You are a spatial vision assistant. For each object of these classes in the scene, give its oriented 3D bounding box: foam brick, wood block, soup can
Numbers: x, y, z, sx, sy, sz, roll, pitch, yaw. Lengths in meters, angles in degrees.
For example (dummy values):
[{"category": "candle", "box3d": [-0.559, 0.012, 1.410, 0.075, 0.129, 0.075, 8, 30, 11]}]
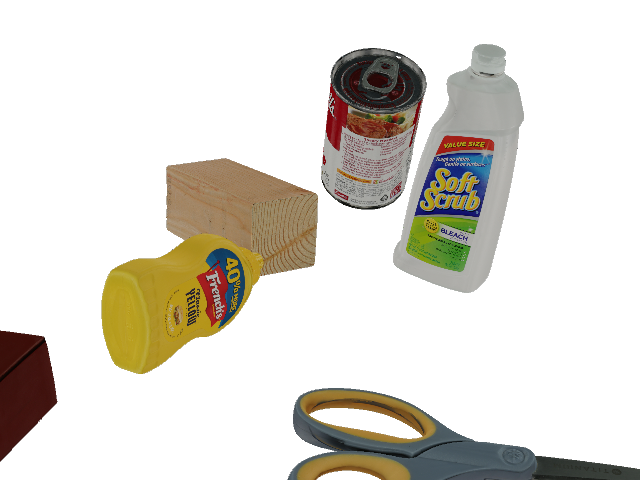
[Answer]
[{"category": "foam brick", "box3d": [-0.213, 0.099, 0.679, 0.053, 0.051, 0.078, 6, 29, 22]}, {"category": "wood block", "box3d": [-0.099, -0.032, 1.292, 0.090, 0.090, 0.206, -10, 21, -34]}, {"category": "soup can", "box3d": [0.037, -0.080, 0.785, 0.068, 0.068, 0.102, 0, -41, -6]}]

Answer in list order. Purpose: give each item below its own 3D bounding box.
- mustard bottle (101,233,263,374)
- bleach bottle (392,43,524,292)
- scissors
[{"category": "mustard bottle", "box3d": [-0.116, 0.046, 0.983, 0.058, 0.096, 0.191, 11, 22, 31]}, {"category": "bleach bottle", "box3d": [0.136, -0.072, 1.033, 0.103, 0.251, 0.068, 22, 39, 22]}, {"category": "scissors", "box3d": [0.073, 0.110, 0.474, 0.202, 0.016, 0.096, 13, 31, 22]}]
